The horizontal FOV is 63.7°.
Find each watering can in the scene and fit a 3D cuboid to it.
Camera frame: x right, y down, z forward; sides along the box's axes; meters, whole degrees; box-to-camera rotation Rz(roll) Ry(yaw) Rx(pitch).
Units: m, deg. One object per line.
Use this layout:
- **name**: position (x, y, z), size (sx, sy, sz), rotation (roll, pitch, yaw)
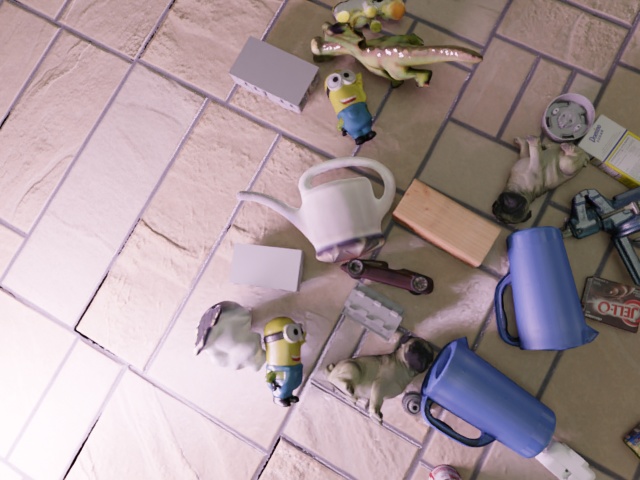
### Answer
- **watering can**: position (0.003, -0.057, 1.127), size (0.347, 0.103, 0.226), rotation (-14, 81, 3)

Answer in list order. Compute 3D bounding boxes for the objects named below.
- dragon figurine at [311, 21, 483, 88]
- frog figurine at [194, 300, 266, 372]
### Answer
- **dragon figurine**: position (0.116, -0.404, 1.085), size (0.243, 0.413, 0.121), rotation (3, 100, -32)
- **frog figurine**: position (-0.184, 0.211, 1.117), size (0.158, 0.122, 0.139), rotation (29, 75, -26)
